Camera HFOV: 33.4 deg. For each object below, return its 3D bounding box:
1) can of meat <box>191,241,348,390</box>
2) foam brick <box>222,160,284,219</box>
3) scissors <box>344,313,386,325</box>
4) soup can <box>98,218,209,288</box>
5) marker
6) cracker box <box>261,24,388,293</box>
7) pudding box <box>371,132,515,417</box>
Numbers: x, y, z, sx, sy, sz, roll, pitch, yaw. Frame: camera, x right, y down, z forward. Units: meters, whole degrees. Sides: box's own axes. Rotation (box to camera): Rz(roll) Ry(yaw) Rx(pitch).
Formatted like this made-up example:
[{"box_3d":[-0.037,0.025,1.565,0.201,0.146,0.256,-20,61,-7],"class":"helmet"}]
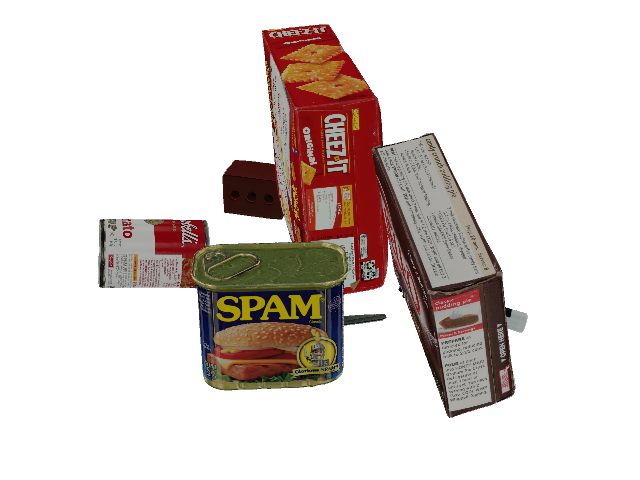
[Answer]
[{"box_3d":[-0.033,0.051,0.716,0.102,0.084,0.057,-1,27,-2],"class":"can of meat"},{"box_3d":[-0.078,-0.064,1.326,0.078,0.053,0.051,7,29,13],"class":"foam brick"},{"box_3d":[-0.017,0.105,1.209,0.201,0.016,0.096,2,25,-7],"class":"scissors"},{"box_3d":[-0.162,0.013,1.029,0.102,0.068,0.068,1,0,-13],"class":"soup can"},{"box_3d":[0.132,0.060,0.994,0.121,0.020,0.020,17,1,3],"class":"marker"},{"box_3d":[0.001,-0.075,0.900,0.072,0.164,0.214,-7,27,-6],"class":"cracker box"},{"box_3d":[0.060,0.015,0.529,0.039,0.090,0.113,-17,42,-2],"class":"pudding box"}]
